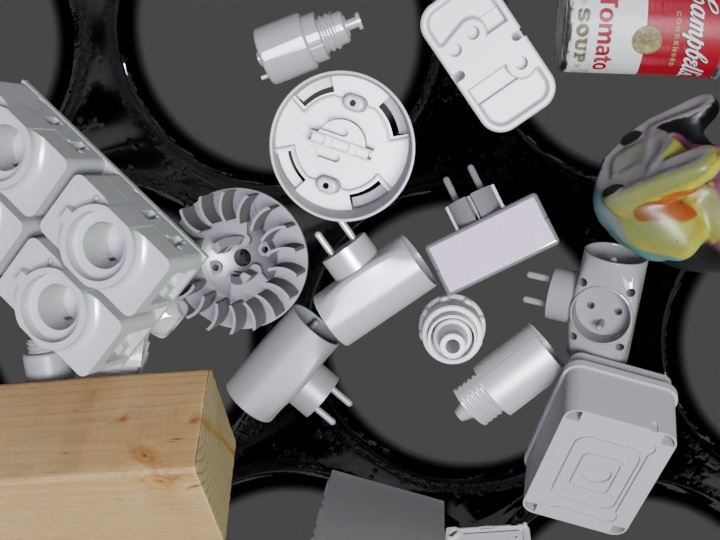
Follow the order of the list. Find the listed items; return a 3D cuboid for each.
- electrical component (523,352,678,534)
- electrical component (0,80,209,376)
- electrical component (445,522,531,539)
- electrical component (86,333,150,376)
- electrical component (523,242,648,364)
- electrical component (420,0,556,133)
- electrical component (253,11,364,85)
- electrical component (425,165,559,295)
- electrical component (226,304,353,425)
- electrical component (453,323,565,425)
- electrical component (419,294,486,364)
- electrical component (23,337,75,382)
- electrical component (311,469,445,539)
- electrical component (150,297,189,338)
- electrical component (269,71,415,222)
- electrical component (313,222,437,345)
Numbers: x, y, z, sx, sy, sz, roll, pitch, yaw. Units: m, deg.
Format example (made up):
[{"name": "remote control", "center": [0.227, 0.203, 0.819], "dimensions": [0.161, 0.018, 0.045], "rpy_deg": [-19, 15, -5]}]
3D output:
[{"name": "electrical component", "center": [0.163, 0.119, 0.736], "dimensions": [0.078, 0.057, 0.113], "rpy_deg": [15, 130, 1]}, {"name": "electrical component", "center": [-0.211, -0.030, 0.730], "dimensions": [0.186, 0.060, 0.105], "rpy_deg": [43, 106, 10]}, {"name": "electrical component", "center": [0.095, 0.228, 0.774], "dimensions": [0.062, 0.096, 0.061], "rpy_deg": [-5, 128, 6]}, {"name": "electrical component", "center": [-0.179, 0.058, 0.783], "dimensions": [0.046, 0.040, 0.040], "rpy_deg": [7, 101, -3]}, {"name": "electrical component", "center": [0.153, 0.020, 0.744], "dimensions": [0.079, 0.044, 0.077], "rpy_deg": [13, 113, 18]}, {"name": "electrical component", "center": [0.084, -0.141, 0.712], "dimensions": [0.054, 0.059, 0.095], "rpy_deg": [-34, 97, 10]}, {"name": "electrical component", "center": [-0.036, -0.155, 0.729], "dimensions": [0.078, 0.040, 0.040], "rpy_deg": [-19, 99, 8]}, {"name": "electrical component", "center": [0.084, -0.034, 0.741], "dimensions": [0.083, 0.047, 0.075], "rpy_deg": [-26, 87, 10]}, {"name": "electrical component", "center": [-0.042, 0.078, 0.772], "dimensions": [0.079, 0.044, 0.077], "rpy_deg": [41, 101, -4]}, {"name": "electrical component", "center": [0.102, 0.079, 0.762], "dimensions": [0.081, 0.043, 0.043], "rpy_deg": [-39, 96, 11]}, {"name": "electrical component", "center": [0.064, 0.045, 0.749], "dimensions": [0.048, 0.062, 0.048], "rpy_deg": [1, 101, 4]}, {"name": "electrical component", "center": [-0.230, 0.060, 0.789], "dimensions": [0.035, 0.035, 0.061], "rpy_deg": [-6, 98, 6]}, {"name": "electrical component", "center": [0.008, 0.203, 0.739], "dimensions": [0.089, 0.150, 0.061], "rpy_deg": [15, 101, 1]}, {"name": "electrical component", "center": [-0.155, 0.019, 0.775], "dimensions": [0.061, 0.035, 0.035], "rpy_deg": [40, 101, -1]}, {"name": "electrical component", "center": [-0.011, -0.085, 0.728], "dimensions": [0.099, 0.064, 0.099], "rpy_deg": [1, 101, 4]}, {"name": "electrical component", "center": [0.000, 0.000, 0.754], "dimensions": [0.077, 0.043, 0.079], "rpy_deg": [-35, 96, 10]}]
